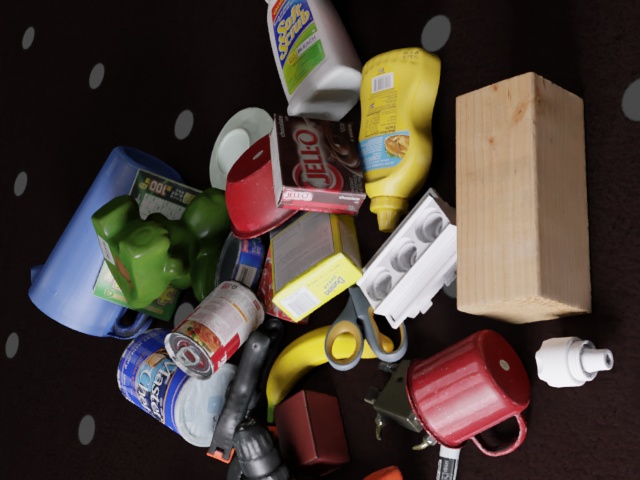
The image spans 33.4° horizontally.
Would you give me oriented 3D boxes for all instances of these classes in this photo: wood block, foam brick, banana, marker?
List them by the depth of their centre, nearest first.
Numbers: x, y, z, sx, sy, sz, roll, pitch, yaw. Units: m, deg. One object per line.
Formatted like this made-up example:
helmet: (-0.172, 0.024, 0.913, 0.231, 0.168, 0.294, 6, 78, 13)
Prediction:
wood block: (0.185, -0.035, 0.980, 0.090, 0.090, 0.206, -14, 69, 44)
marker: (0.116, 0.253, 1.019, 0.020, 0.020, 0.121, 2, 80, 47)
foam brick: (-0.009, 0.208, 1.142, 0.053, 0.051, 0.078, -35, 55, 36)
banana: (0.001, 0.132, 1.170, 0.198, 0.037, 0.070, -37, 74, 36)

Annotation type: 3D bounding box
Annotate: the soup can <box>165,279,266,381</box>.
soup can: (-0.117, 0.100, 1.203, 0.069, 0.068, 0.102, -6, 31, 46)

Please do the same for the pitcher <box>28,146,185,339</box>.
pitcher: (-0.274, 0.006, 1.443, 0.243, 0.149, 0.145, -60, 29, 11)

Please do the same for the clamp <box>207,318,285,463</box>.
clamp: (-0.082, 0.166, 1.208, 0.039, 0.120, 0.171, 26, 105, 11)

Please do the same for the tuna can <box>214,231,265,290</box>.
tuna can: (-0.097, 0.031, 1.280, 0.086, 0.033, 0.086, -164, 90, -71)

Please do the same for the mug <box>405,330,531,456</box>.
mug: (0.145, 0.144, 0.980, 0.082, 0.093, 0.117, -34, 87, 30)

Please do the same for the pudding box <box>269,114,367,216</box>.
pudding box: (-0.005, -0.080, 1.130, 0.039, 0.090, 0.113, 111, 158, -44)

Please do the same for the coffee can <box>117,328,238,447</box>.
coffee can: (-0.164, 0.174, 1.280, 0.141, 0.102, 0.103, 20, 93, 48)

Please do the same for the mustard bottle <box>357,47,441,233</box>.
mustard bottle: (0.079, -0.103, 1.136, 0.096, 0.058, 0.191, -7, 73, 48)

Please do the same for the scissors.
scissors: (0.026, 0.063, 1.138, 0.096, 0.016, 0.202, -31, 46, -3)

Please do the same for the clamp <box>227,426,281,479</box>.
clamp: (-0.072, 0.312, 1.189, 0.165, 0.036, 0.210, 30, 104, 45)

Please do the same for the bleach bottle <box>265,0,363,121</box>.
bleach bottle: (-0.023, -0.251, 1.288, 0.103, 0.068, 0.251, -43, 49, 26)

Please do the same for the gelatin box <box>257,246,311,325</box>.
gelatin box: (-0.035, 0.046, 1.234, 0.073, 0.030, 0.089, 15, 89, 48)

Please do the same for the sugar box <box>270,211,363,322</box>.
sugar box: (-0.007, 0.002, 1.151, 0.093, 0.048, 0.176, -34, 27, 18)

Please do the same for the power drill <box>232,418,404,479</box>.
power drill: (0.004, 0.260, 1.058, 0.188, 0.057, 0.184, -8, 109, 44)

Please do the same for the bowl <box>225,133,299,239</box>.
bowl: (-0.055, -0.077, 1.217, 0.162, 0.055, 0.162, -34, 24, 17)
